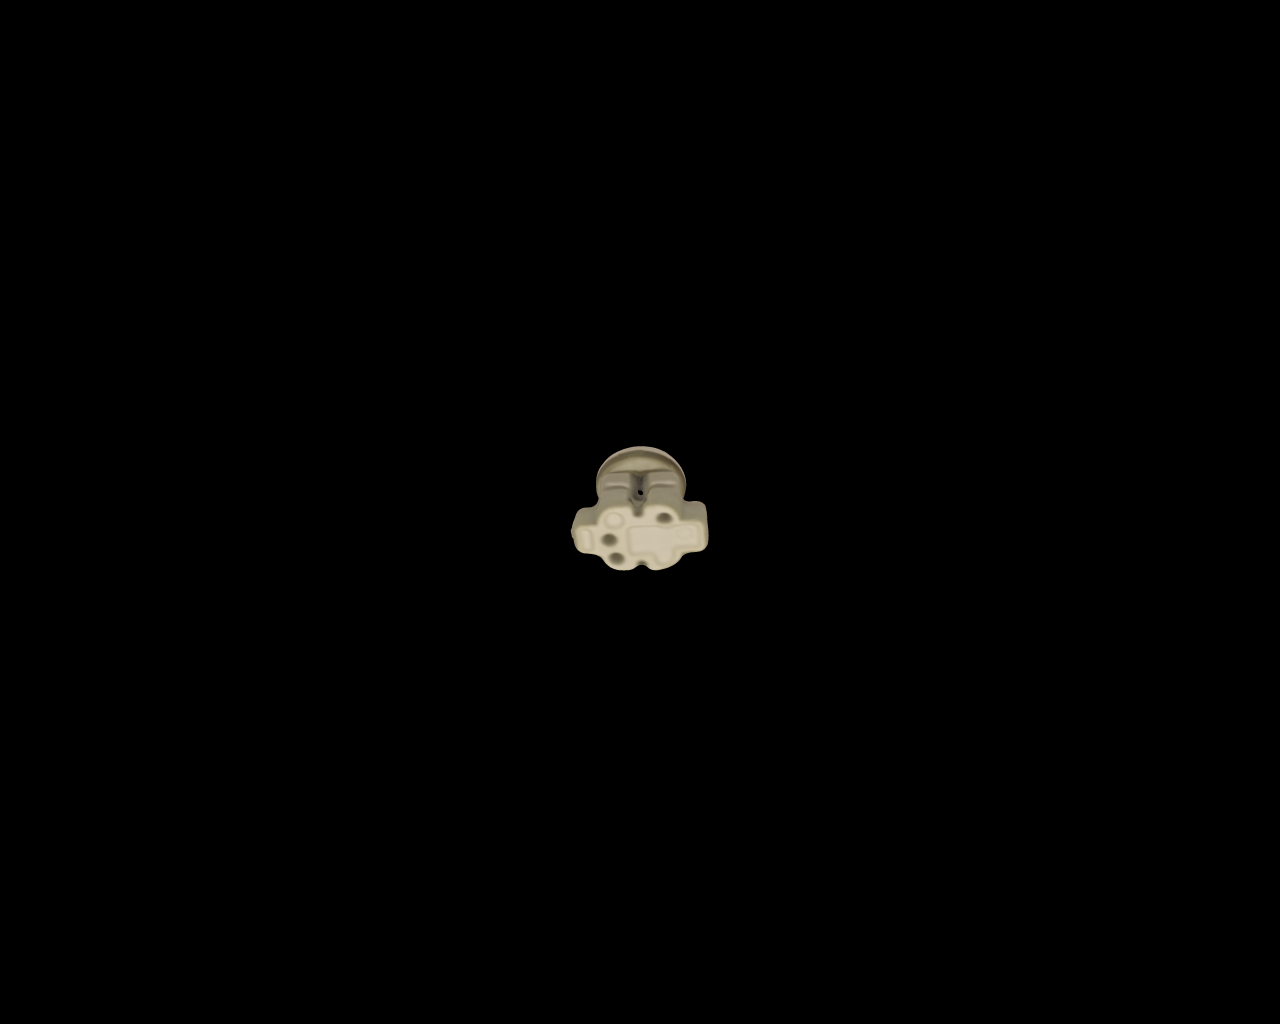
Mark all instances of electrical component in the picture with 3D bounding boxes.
[{"bbox_3d":[0.001,-0.003,0.650,0.078,0.057,0.057,-2,40,2],"label":"electrical component"}]
